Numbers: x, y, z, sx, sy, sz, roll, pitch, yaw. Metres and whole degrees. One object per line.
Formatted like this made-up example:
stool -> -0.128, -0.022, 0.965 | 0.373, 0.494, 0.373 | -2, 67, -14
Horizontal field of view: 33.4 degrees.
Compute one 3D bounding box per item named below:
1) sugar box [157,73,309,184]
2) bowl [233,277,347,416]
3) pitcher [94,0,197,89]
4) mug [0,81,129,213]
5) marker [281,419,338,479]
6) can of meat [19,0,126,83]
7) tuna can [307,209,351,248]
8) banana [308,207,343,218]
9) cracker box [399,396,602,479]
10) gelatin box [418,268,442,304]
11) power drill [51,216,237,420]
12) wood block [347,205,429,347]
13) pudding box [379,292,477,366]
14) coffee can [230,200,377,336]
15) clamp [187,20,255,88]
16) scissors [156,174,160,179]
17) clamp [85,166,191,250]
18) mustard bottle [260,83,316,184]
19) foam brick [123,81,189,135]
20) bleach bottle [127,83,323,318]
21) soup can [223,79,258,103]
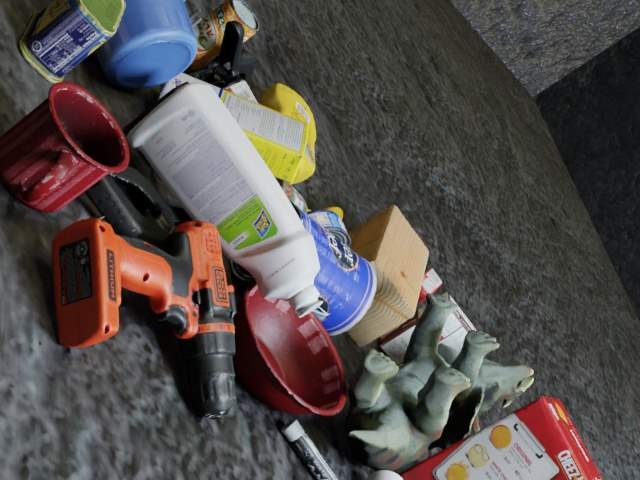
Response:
sugar box -> -0.102, -0.132, 1.231 | 0.176, 0.048, 0.093 | 20, 29, -7
bowl -> -0.043, 0.118, 1.086 | 0.162, 0.055, 0.162 | 45, 24, -27
pitcher -> -0.214, -0.298, 1.199 | 0.144, 0.149, 0.243 | 13, 50, -61
mug -> -0.227, -0.070, 0.918 | 0.093, 0.082, 0.117 | 46, 23, -27
marker -> 0.003, 0.234, 1.070 | 0.121, 0.020, 0.020 | 55, 21, -4
can of meat -> -0.249, -0.219, 1.082 | 0.057, 0.084, 0.102 | 46, 24, -27
tuna can -> -0.008, 0.002, 1.287 | 0.086, 0.086, 0.034 | 29, 32, -50
banana -> -0.018, -0.035, 1.363 | 0.197, 0.037, 0.069 | 31, 65, -58
cracker box -> 0.194, 0.287, 1.136 | 0.072, 0.214, 0.164 | 16, 45, -60
gelatin box -> 0.125, 0.076, 1.488 | 0.030, 0.073, 0.089 | 56, 22, 2
power drill -> -0.143, 0.062, 0.923 | 0.187, 0.057, 0.184 | 17, 59, -57
wood block -> 0.076, 0.042, 1.408 | 0.091, 0.090, 0.206 | 53, 21, -11
pudding box -> 0.146, 0.136, 1.393 | 0.090, 0.114, 0.039 | 51, 19, -16
coffee can -> -0.018, 0.032, 1.198 | 0.140, 0.103, 0.103 | 38, 28, -39
clamp -> -0.131, -0.206, 1.336 | 0.039, 0.120, 0.171 | 54, 0, 12
scissors -> -0.102, -0.032, 1.124 | 0.096, 0.016, 0.202 | 13, 22, -46
clamp -> -0.160, -0.018, 1.053 | 0.209, 0.036, 0.164 | 46, 21, -33
mustard bottle -> -0.044, -0.130, 1.436 | 0.096, 0.058, 0.191 | 51, 21, -29
foam brick -> -0.162, -0.125, 1.148 | 0.053, 0.078, 0.051 | 51, 22, -7
bleach bottle -> -0.084, -0.030, 1.061 | 0.251, 0.103, 0.068 | 56, 21, 9
soup can -> -0.094, -0.141, 1.331 | 0.102, 0.069, 0.068 | 57, 21, 1
